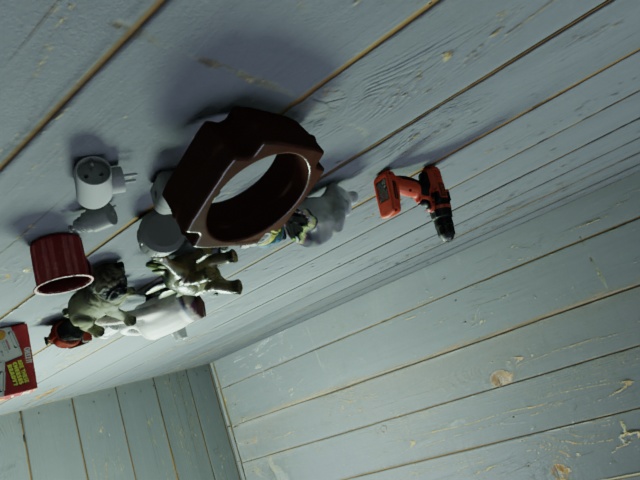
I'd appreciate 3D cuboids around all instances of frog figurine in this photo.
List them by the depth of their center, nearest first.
[{"bbox_3d":[0.003,-0.055,1.087,0.161,0.121,0.138,-19,21,-40],"label":"frog figurine"}]

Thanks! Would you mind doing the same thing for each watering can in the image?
[{"bbox_3d":[-0.429,0.194,1.351,0.224,0.105,0.343,-24,-15,-2],"label":"watering can"}]
